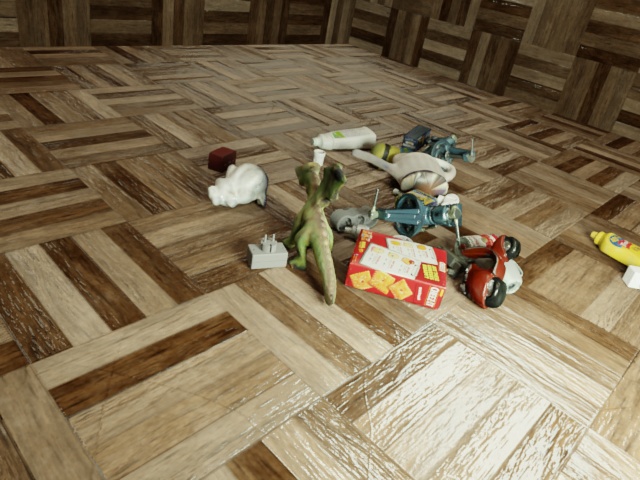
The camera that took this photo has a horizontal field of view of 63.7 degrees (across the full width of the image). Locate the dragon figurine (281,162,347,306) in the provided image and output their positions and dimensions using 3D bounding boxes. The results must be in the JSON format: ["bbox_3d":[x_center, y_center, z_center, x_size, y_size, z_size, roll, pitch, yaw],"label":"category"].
[{"bbox_3d":[0.004,-0.060,1.186,0.122,0.238,0.418,5,28,-21],"label":"dragon figurine"}]

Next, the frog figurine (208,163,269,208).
[{"bbox_3d":[-0.223,-0.148,1.380,0.159,0.120,0.140,3,47,-37],"label":"frog figurine"}]

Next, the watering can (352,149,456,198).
[{"bbox_3d":[0.280,-0.224,1.676,0.347,0.101,0.229,5,35,-5],"label":"watering can"}]
